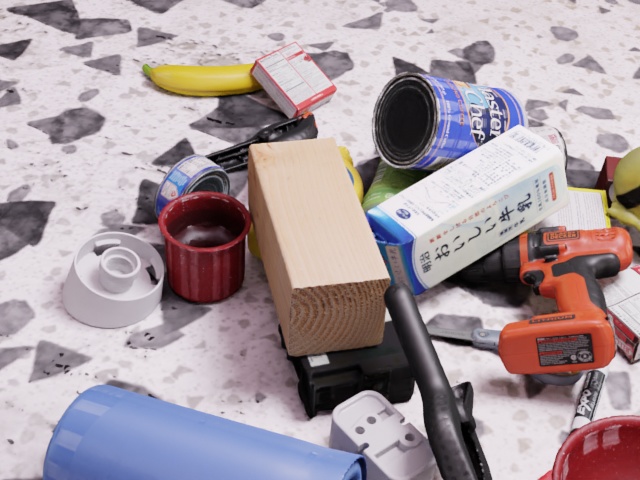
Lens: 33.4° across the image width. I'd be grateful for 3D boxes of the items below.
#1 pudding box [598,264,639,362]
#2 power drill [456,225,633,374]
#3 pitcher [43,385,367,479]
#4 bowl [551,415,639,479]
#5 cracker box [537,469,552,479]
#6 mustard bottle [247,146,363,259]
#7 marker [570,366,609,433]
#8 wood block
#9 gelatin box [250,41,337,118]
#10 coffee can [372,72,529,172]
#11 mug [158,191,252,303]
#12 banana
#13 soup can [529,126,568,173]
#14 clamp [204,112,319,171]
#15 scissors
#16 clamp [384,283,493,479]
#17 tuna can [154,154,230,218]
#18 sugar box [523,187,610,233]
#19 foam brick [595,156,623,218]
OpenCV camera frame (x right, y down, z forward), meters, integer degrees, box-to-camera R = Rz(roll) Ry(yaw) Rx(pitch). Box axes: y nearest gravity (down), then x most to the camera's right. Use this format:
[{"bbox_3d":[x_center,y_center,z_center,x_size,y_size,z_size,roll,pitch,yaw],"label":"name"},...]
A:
[{"bbox_3d":[0.337,0.070,1.100,0.113,0.039,0.090,-19,45,-21],"label":"pudding box"},{"bbox_3d":[0.217,0.053,1.056,0.185,0.057,0.187,-8,32,17],"label":"power drill"},{"bbox_3d":[-0.089,0.199,0.859,0.243,0.149,0.145,16,60,17],"label":"pitcher"},{"bbox_3d":[0.251,0.211,0.809,0.162,0.055,0.162,3,40,-3],"label":"bowl"},{"bbox_3d":[0.234,0.257,0.852,0.213,0.072,0.164,-26,50,-31],"label":"cracker box"},{"bbox_3d":[-0.004,-0.046,1.184,0.096,0.058,0.191,11,41,16],"label":"mustard bottle"},{"bbox_3d":[0.251,0.159,1.004,0.020,0.020,0.121,18,43,15],"label":"marker"},{"bbox_3d":[-0.007,0.002,1.018,0.090,0.090,0.206,-7,43,-12],"label":"wood block"},{"bbox_3d":[-0.034,-0.203,1.360,0.073,0.030,0.089,-34,78,-35],"label":"gelatin box"},{"bbox_3d":[0.141,-0.122,1.157,0.140,0.103,0.103,3,35,-38],"label":"coffee can"},{"bbox_3d":[-0.118,0.002,1.101,0.093,0.081,0.117,0,42,-5],"label":"mug"},{"bbox_3d":[-0.132,-0.214,1.379,0.197,0.037,0.069,0,43,-5],"label":"banana"},{"bbox_3d":[0.230,-0.096,1.256,0.102,0.068,0.068,-8,43,-14],"label":"soup can"},{"bbox_3d":[-0.054,-0.107,1.244,0.171,0.039,0.120,-32,35,-33],"label":"clamp"},{"bbox_3d":[0.171,0.109,1.053,0.201,0.016,0.096,-2,36,-6],"label":"scissors"},{"bbox_3d":[0.104,0.142,0.896,0.036,0.164,0.210,-26,31,13],"label":"clamp"},{"bbox_3d":[-0.137,-0.048,1.153,0.034,0.086,0.086,33,49,26],"label":"tuna can"},{"bbox_3d":[0.230,-0.021,1.189,0.176,0.048,0.093,5,42,5],"label":"sugar box"},{"bbox_3d":[0.363,-0.058,1.236,0.078,0.053,0.051,9,42,6],"label":"foam brick"}]
